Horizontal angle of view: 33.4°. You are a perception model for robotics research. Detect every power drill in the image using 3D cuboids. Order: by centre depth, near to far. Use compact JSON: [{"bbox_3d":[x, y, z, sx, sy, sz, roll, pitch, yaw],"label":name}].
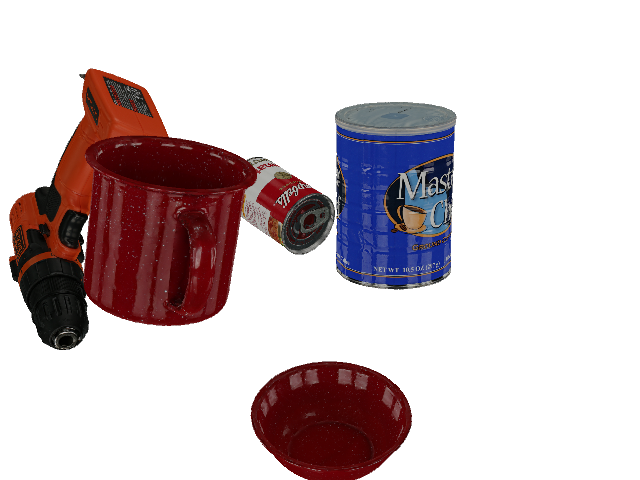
[{"bbox_3d":[-0.191,-0.029,0.856,0.057,0.188,0.184,18,27,-36],"label":"power drill"}]

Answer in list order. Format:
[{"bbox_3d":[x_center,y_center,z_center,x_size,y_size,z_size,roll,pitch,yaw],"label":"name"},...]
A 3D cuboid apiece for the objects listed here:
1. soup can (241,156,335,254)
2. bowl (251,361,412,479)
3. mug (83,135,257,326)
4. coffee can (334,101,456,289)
[{"bbox_3d":[-0.043,-0.038,1.110,0.068,0.068,0.102,0,26,-44],"label":"soup can"},{"bbox_3d":[0.011,0.194,1.081,0.162,0.055,0.162,0,33,0],"label":"bowl"},{"bbox_3d":[-0.081,-0.001,0.579,0.093,0.081,0.117,-1,23,-28],"label":"mug"},{"bbox_3d":[0.064,-0.041,0.925,0.103,0.140,0.103,-1,19,0],"label":"coffee can"}]
